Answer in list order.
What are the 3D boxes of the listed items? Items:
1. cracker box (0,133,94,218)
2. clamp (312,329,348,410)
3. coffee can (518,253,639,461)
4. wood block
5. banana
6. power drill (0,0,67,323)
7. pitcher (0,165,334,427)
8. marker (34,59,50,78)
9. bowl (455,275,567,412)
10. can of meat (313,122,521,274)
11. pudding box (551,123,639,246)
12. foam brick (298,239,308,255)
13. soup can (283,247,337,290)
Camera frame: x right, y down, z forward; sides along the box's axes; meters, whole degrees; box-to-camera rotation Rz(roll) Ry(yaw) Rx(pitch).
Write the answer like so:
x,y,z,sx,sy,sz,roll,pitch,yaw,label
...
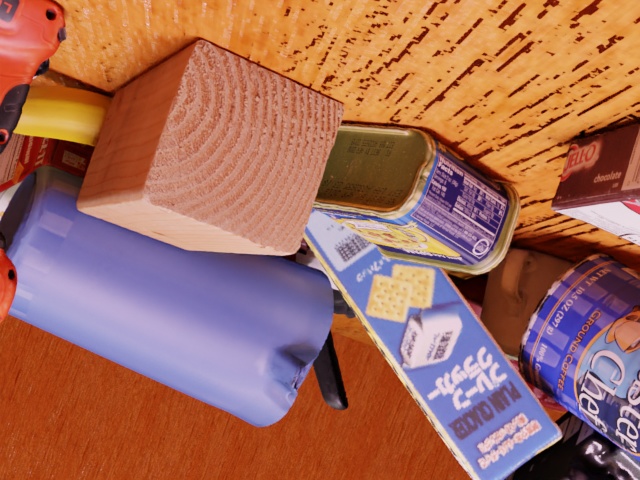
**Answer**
x,y,z,sx,sy,sz,roll,pitch,yaw,label
-0.200,-0.037,0.908,0.164,0.072,0.214,23,154,-35,cracker box
0.003,0.026,0.944,0.210,0.164,0.036,42,176,29,clamp
0.211,0.085,0.672,0.140,0.103,0.102,36,-175,39,coffee can
-0.076,-0.047,0.645,0.090,0.090,0.206,21,172,-21,wood block
-0.140,-0.069,0.758,0.197,0.069,0.037,26,129,-16,banana
-0.226,-0.060,0.554,0.184,0.187,0.057,22,174,-31,power drill
-0.125,0.037,0.808,0.242,0.145,0.149,26,142,-24,pitcher
-0.207,-0.117,0.739,0.020,0.020,0.121,23,172,-23,marker
0.174,0.080,0.945,0.162,0.055,0.162,36,163,12,bowl
0.048,-0.025,0.611,0.083,0.057,0.102,28,168,-41,can of meat
0.164,-0.017,0.450,0.090,0.039,0.114,21,174,-12,pudding box
-0.039,-0.027,0.834,0.078,0.051,0.053,19,173,2,foam brick
-0.006,0.001,0.897,0.102,0.068,0.068,16,172,22,soup can
